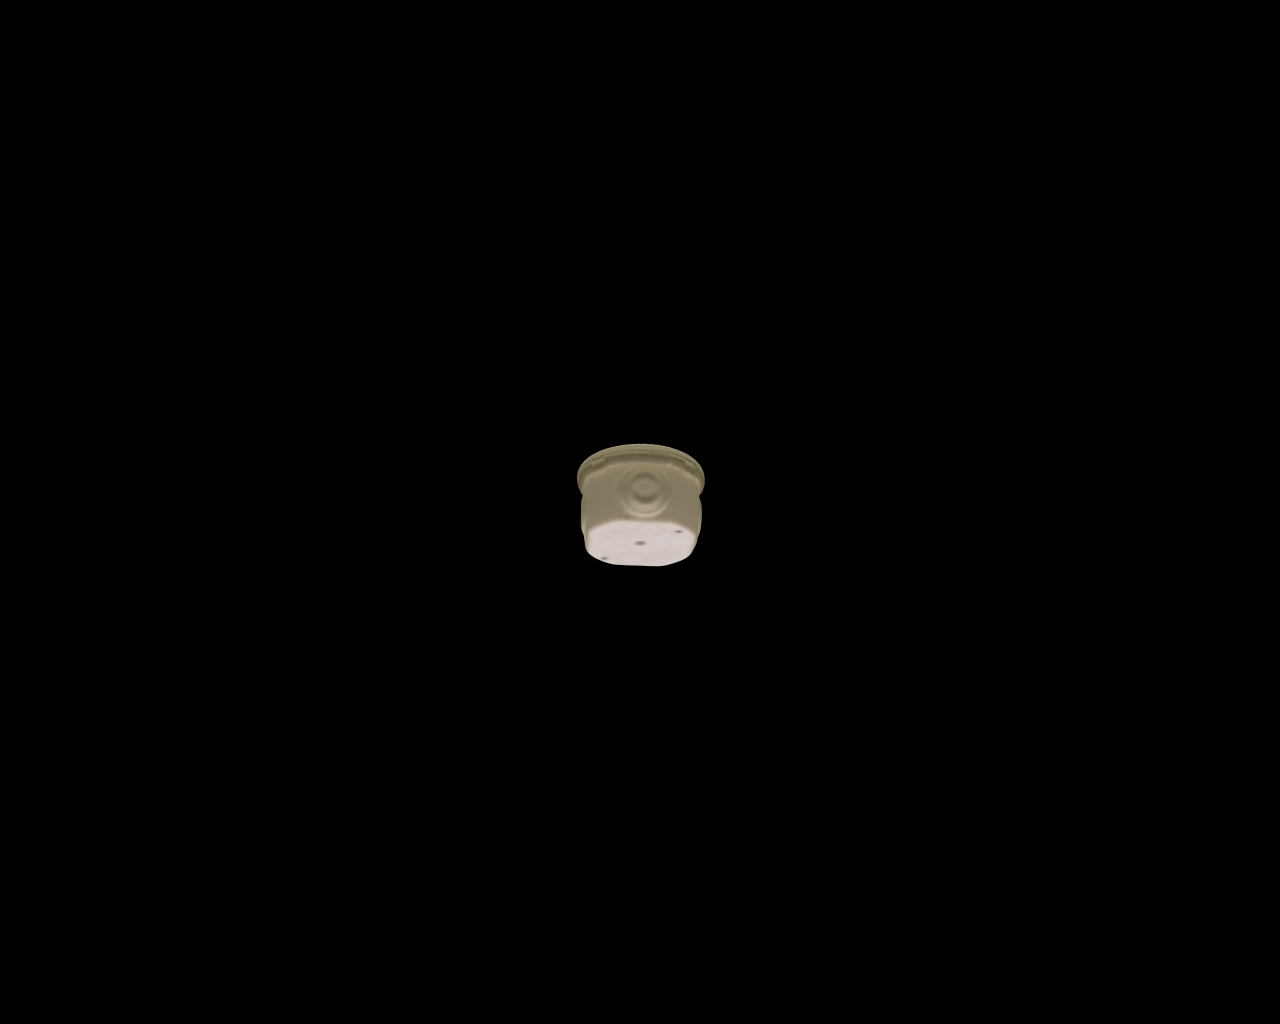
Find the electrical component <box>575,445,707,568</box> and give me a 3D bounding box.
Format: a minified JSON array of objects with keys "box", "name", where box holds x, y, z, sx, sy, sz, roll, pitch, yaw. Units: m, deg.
[{"box":[0.001,-0.003,0.650,0.080,0.051,0.080,0,-27,0],"name":"electrical component"}]
